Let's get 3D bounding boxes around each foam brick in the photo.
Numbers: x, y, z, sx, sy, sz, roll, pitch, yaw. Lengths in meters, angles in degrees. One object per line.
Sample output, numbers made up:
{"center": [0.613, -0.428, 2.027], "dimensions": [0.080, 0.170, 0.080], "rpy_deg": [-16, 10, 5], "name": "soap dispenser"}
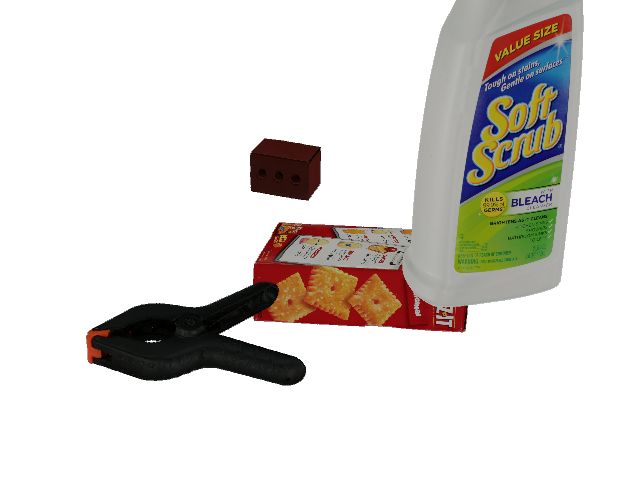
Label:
{"center": [-0.043, -0.088, 1.309], "dimensions": [0.078, 0.053, 0.051], "rpy_deg": [9, 30, 16], "name": "foam brick"}

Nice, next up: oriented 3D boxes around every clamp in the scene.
{"center": [-0.100, 0.073, 0.865], "dimensions": [0.171, 0.039, 0.120], "rpy_deg": [3, 27, -7], "name": "clamp"}

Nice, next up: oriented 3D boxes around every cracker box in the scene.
{"center": [0.047, 0.037, 1.125], "dimensions": [0.214, 0.072, 0.164], "rpy_deg": [3, 16, 6], "name": "cracker box"}

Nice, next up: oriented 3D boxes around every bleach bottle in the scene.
{"center": [0.102, -0.086, 0.630], "dimensions": [0.102, 0.251, 0.068], "rpy_deg": [-8, 28, -12], "name": "bleach bottle"}
